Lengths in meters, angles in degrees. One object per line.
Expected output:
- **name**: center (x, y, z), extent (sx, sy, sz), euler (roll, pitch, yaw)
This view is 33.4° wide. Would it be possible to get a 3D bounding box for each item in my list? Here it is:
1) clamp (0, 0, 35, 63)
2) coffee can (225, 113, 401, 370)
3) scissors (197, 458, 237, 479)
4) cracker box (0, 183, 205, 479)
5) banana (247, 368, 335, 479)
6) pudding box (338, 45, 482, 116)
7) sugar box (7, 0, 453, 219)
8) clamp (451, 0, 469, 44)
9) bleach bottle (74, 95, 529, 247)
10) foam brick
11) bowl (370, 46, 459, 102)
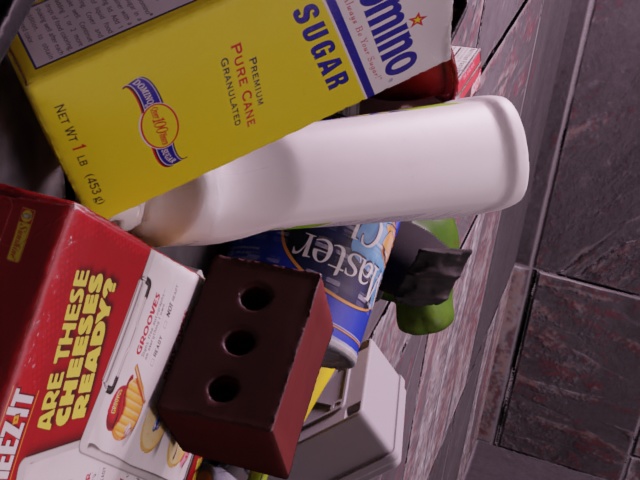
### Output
- **clamp**: center (-0.090, -0.142, 0.360), extent (0.171, 0.039, 0.120), euler (-67, 169, -49)
- **coffee can**: center (-0.005, 0.001, 0.691), extent (0.103, 0.103, 0.140), euler (64, 43, -68)
- **scissors**: center (-0.068, 0.123, 0.597), extent (0.202, 0.016, 0.096), euler (163, -57, -73)
- **cracker box**: center (-0.110, 0.078, 0.446), extent (0.213, 0.072, 0.164), euler (43, 62, -72)
- **banana**: center (-0.012, 0.096, 0.761), extent (0.197, 0.037, 0.070), euler (-53, 172, -52)
- **pudding box**: center (0.051, -0.114, 0.758), extent (0.090, 0.114, 0.039), euler (-51, 149, -57)
- **sugar box**: center (-0.030, -0.080, 0.431), extent (0.176, 0.048, 0.093), euler (-24, 149, -9)
- **clamp**: center (0.068, -0.116, 0.931), extent (0.164, 0.036, 0.210), euler (-28, 140, -67)
- **bleach bottle**: center (-0.006, -0.033, 0.549), extent (0.250, 0.103, 0.068), euler (-10, 91, -44)
- **foam brick**: center (-0.031, 0.056, 0.470), extent (0.051, 0.053, 0.078), euler (77, 27, -57)
- **bowl**: center (0.020, -0.142, 0.634), extent (0.055, 0.162, 0.162), euler (-28, 157, -2)
